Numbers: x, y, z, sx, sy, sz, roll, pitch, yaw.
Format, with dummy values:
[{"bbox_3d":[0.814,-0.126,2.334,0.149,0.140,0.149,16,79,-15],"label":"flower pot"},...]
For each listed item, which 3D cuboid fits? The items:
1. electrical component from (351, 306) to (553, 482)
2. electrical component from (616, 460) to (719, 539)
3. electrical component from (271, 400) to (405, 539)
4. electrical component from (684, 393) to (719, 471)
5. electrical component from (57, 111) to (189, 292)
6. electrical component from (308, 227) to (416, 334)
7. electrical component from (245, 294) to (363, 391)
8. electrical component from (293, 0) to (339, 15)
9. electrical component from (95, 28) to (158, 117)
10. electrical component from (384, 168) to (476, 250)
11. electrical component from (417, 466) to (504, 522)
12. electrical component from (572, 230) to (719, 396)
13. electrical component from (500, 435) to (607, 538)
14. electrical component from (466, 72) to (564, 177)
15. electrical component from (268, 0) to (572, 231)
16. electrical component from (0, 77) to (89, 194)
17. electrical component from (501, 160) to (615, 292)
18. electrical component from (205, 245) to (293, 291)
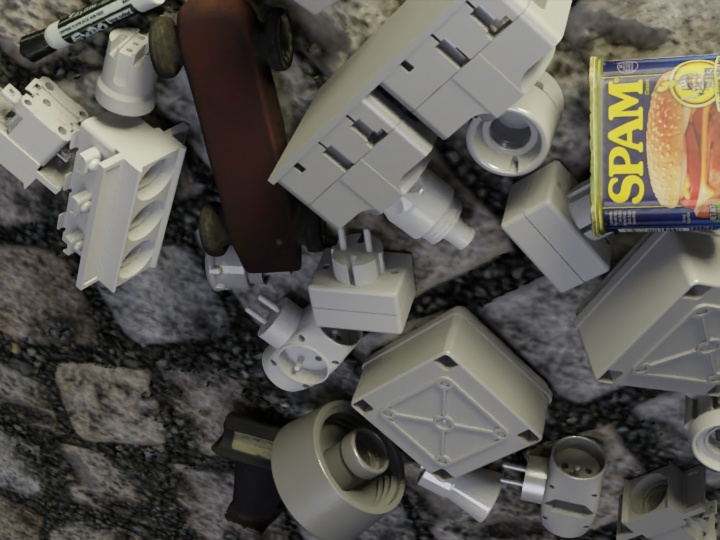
[{"bbox_3d":[0.069,0.096,0.814,0.109,0.056,0.109,42,130,-18],"label":"electrical component"},{"bbox_3d":[0.244,0.190,0.844,0.064,0.042,0.081,40,131,-18],"label":"electrical component"},{"bbox_3d":[-0.011,0.156,0.865,0.108,0.108,0.060,41,125,-17],"label":"electrical component"},{"bbox_3d":[0.260,0.104,0.752,0.078,0.057,0.058,33,132,-10],"label":"electrical component"},{"bbox_3d":[-0.172,-0.052,0.766,0.063,0.079,0.121,39,135,15],"label":"electrical component"},{"bbox_3d":[0.000,0.000,0.762,0.066,0.047,0.076,5,131,16],"label":"electrical component"},{"bbox_3d":[-0.051,0.047,0.824,0.079,0.044,0.077,37,131,-14],"label":"electrical component"},{"bbox_3d":[-0.010,-0.178,0.604,0.047,0.065,0.077,-24,147,34],"label":"electrical component"},{"bbox_3d":[-0.151,-0.131,0.709,0.040,0.040,0.046,22,127,1],"label":"electrical component"},{"bbox_3d":[0.048,-0.038,0.715,0.062,0.043,0.043,36,132,-14],"label":"electrical component"},{"bbox_3d":[0.081,0.174,0.891,0.065,0.044,0.044,27,133,3],"label":"electrical component"},{"bbox_3d":[0.210,0.026,0.676,0.109,0.056,0.108,9,138,-24],"label":"electrical component"},{"bbox_3d":[0.151,0.169,0.858,0.079,0.043,0.077,11,132,11],"label":"electrical component"},{"bbox_3d":[0.093,-0.090,0.650,0.055,0.047,0.055,10,132,11],"label":"electrical component"},{"bbox_3d":[0.039,-0.112,0.611,0.060,0.105,0.186,39,131,-15],"label":"electrical component"},{"bbox_3d":[-0.230,-0.099,0.762,0.081,0.042,0.064,43,129,-19],"label":"electrical component"},{"bbox_3d":[0.141,-0.035,0.681,0.077,0.047,0.066,-29,115,36],"label":"electrical component"},{"bbox_3d":[-0.080,-0.007,0.788,0.062,0.048,0.048,3,131,8],"label":"electrical component"}]
